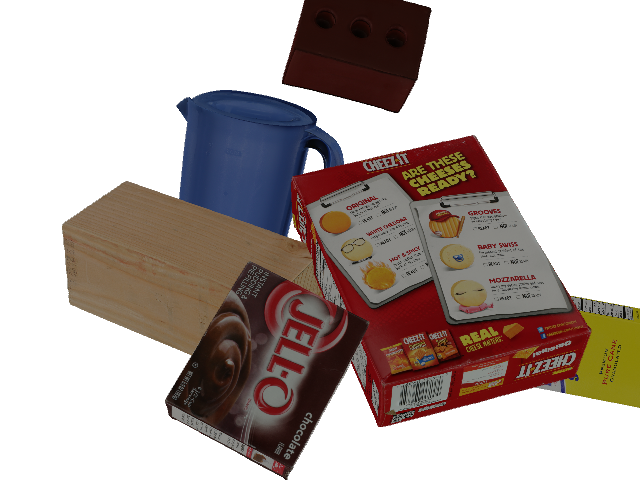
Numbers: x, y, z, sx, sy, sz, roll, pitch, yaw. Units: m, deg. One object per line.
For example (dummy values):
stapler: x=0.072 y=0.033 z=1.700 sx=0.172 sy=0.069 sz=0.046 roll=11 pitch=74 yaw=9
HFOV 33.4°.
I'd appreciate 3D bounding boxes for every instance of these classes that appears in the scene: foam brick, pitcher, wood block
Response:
foam brick: x=0.021 y=-0.119 z=0.656 sx=0.078 sy=0.053 sz=0.051 roll=13 pitch=-17 yaw=-3
pitcher: x=-0.079 y=-0.027 z=1.114 sx=0.144 sy=0.243 sz=0.149 roll=1 pitch=21 yaw=-26
wood block: x=-0.108 y=0.033 z=0.908 sx=0.206 sy=0.090 sz=0.090 roll=19 pitch=36 yaw=23

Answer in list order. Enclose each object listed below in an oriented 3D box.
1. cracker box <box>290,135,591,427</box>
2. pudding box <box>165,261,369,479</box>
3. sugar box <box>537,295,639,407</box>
cracker box: x=0.086 y=0.027 z=0.835 sx=0.164 sy=0.214 sz=0.072 roll=-13 pitch=-40 yaw=-12
pudding box: x=-0.033 y=0.082 z=0.683 sx=0.090 sy=0.113 sz=0.039 roll=26 pitch=-23 yaw=8
sugar box: x=0.272 y=0.108 z=1.045 sx=0.176 sy=0.093 sz=0.048 roll=8 pitch=22 yaw=8
